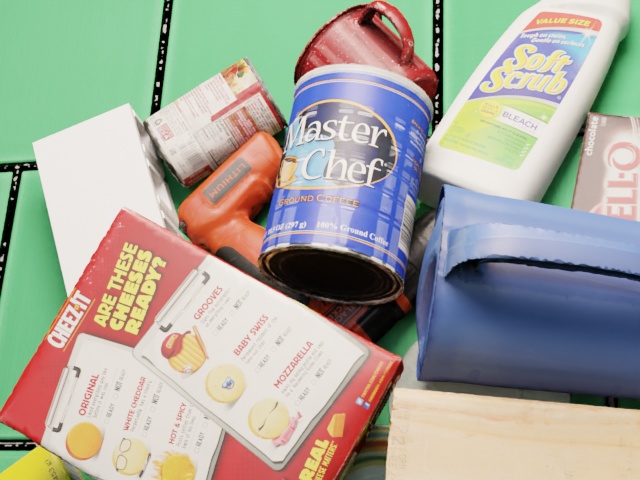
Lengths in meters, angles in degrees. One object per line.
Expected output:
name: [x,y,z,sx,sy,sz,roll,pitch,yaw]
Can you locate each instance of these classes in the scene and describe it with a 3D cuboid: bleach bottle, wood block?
bleach bottle: [0.168,-0.130,0.838,0.103,0.068,0.250,23,72,22]
wood block: [0.146,0.155,0.687,0.206,0.091,0.090,5,71,7]

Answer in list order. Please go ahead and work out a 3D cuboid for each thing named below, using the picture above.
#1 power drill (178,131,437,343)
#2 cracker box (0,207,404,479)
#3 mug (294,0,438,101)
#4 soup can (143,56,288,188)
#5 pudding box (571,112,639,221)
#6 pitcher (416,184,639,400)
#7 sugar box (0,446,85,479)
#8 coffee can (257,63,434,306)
power drill: [-0.005,0.001,0.826,0.184,0.057,0.188,-43,64,-6]
cracker box: [-0.075,0.101,0.707,0.214,0.072,0.164,28,82,12]
mug: [0.043,-0.135,0.845,0.093,0.117,0.081,-26,64,-37]
soup can: [-0.086,-0.096,0.883,0.102,0.068,0.068,-32,64,0]
pudding box: [0.235,-0.035,0.791,0.090,0.039,0.113,8,70,18]
pitcher: [0.186,0.041,0.697,0.243,0.145,0.149,7,25,4]
sugar box: [-0.246,0.239,0.791,0.176,0.048,0.093,-36,65,-4]
coffee can: [0.019,-0.037,0.751,0.103,0.102,0.140,5,67,16]
